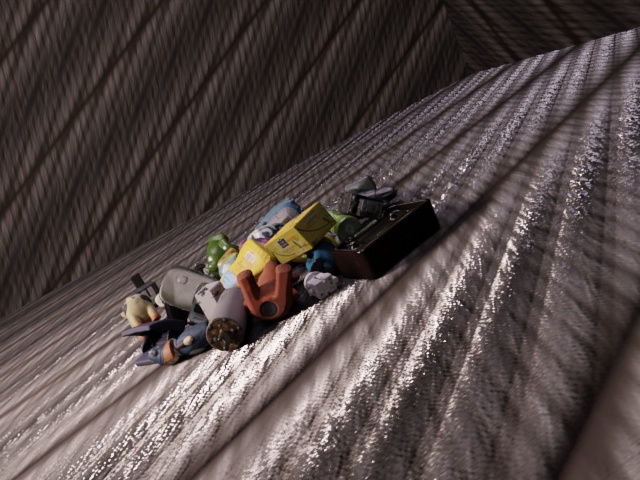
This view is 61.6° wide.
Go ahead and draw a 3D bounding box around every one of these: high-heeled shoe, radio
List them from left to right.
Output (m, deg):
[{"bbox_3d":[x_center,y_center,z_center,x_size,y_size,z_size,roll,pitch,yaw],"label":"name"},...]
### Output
[{"bbox_3d":[-0.409,0.189,1.470,0.145,0.086,0.249,-51,21,23],"label":"high-heeled shoe"},{"bbox_3d":[0.140,-0.003,1.167,0.229,0.073,0.131,-34,17,-30],"label":"radio"}]

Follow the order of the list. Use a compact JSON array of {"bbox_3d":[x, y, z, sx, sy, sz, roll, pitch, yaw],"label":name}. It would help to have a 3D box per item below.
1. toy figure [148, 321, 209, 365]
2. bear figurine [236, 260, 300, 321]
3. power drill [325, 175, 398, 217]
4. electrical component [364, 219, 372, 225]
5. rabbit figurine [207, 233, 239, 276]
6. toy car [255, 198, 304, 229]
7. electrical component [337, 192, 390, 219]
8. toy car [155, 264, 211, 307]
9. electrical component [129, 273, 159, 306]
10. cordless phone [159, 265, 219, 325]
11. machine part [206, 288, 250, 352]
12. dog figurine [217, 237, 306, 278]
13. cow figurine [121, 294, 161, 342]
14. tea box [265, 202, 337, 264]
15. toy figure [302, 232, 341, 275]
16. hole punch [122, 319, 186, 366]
[{"bbox_3d":[-0.295,0.226,1.144,0.154,0.064,0.058,-29,52,6],"label":"toy figure"},{"bbox_3d":[-0.103,0.089,1.168,0.120,0.131,0.196,-7,22,4],"label":"bear figurine"},{"bbox_3d":[0.130,-0.126,1.617,0.232,0.085,0.207,-24,22,17],"label":"power drill"},{"bbox_3d":[0.132,-0.017,1.296,0.078,0.045,0.102,23,47,33],"label":"electrical component"},{"bbox_3d":[-0.243,0.041,1.584,0.170,0.121,0.159,-11,13,1],"label":"rabbit figurine"},{"bbox_3d":[-0.113,-0.047,1.640,0.161,0.109,0.103,-45,22,-1],"label":"toy car"},{"bbox_3d":[0.118,-0.090,1.431,0.115,0.058,0.134,8,6,-17],"label":"electrical component"},{"bbox_3d":[-0.409,0.134,1.631,0.202,0.056,0.073,-31,12,3],"label":"toy car"},{"bbox_3d":[-0.540,0.157,1.663,0.075,0.119,0.048,-32,15,-30],"label":"electrical component"},{"bbox_3d":[-0.327,0.150,1.320,0.184,0.146,0.088,-96,30,-65],"label":"cordless phone"},{"bbox_3d":[-0.190,0.164,1.138,0.079,0.079,0.243,-24,16,6],"label":"machine part"},{"bbox_3d":[-0.134,0.047,1.396,0.219,0.108,0.191,-12,19,36],"label":"dog figurine"},{"bbox_3d":[-0.464,0.193,1.388,0.085,0.127,0.194,-29,-16,-21],"label":"cow figurine"},{"bbox_3d":[-0.048,-0.013,1.241,0.098,0.068,0.169,-47,9,-32],"label":"tea box"},{"bbox_3d":[0.006,0.038,1.243,0.089,0.082,0.180,-26,17,17],"label":"toy figure"},{"bbox_3d":[-0.380,0.221,1.247,0.142,0.092,0.116,-20,12,32],"label":"hole punch"}]
